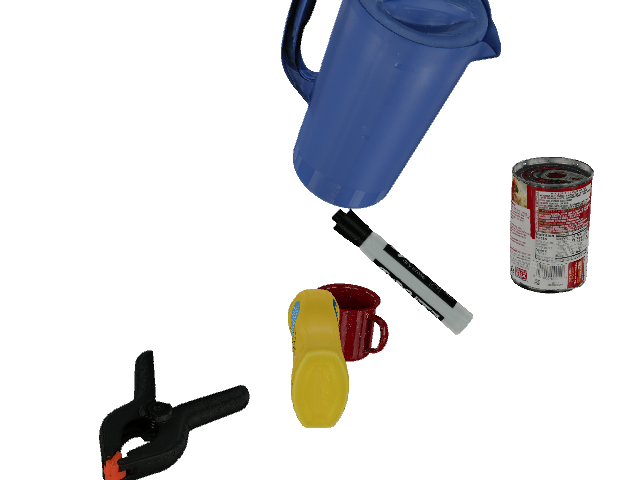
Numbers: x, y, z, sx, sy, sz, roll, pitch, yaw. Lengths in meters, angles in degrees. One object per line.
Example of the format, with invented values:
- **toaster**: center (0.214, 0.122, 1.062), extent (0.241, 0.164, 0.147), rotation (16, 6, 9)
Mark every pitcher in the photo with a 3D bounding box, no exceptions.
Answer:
- **pitcher**: center (0.046, -0.148, 1.009), extent (0.144, 0.149, 0.243), rotation (-13, -32, -30)

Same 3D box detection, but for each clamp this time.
- **clamp**: center (-0.158, 0.161, 0.992), extent (0.120, 0.039, 0.171), rotation (18, 29, 25)

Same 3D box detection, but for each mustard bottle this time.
- **mustard bottle**: center (-0.005, 0.107, 1.133), extent (0.058, 0.096, 0.191), rotation (-1, 27, -3)

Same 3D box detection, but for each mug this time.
- **mug**: center (0.043, 0.117, 1.464), extent (0.117, 0.081, 0.093), rotation (18, 24, 31)

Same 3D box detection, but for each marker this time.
- **marker**: center (0.056, 0.020, 0.753), extent (0.121, 0.020, 0.020), rotation (41, 1, 1)

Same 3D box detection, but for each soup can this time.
- **soup can**: center (0.199, -0.013, 0.924), extent (0.068, 0.102, 0.068), rotation (-3, 24, 1)
